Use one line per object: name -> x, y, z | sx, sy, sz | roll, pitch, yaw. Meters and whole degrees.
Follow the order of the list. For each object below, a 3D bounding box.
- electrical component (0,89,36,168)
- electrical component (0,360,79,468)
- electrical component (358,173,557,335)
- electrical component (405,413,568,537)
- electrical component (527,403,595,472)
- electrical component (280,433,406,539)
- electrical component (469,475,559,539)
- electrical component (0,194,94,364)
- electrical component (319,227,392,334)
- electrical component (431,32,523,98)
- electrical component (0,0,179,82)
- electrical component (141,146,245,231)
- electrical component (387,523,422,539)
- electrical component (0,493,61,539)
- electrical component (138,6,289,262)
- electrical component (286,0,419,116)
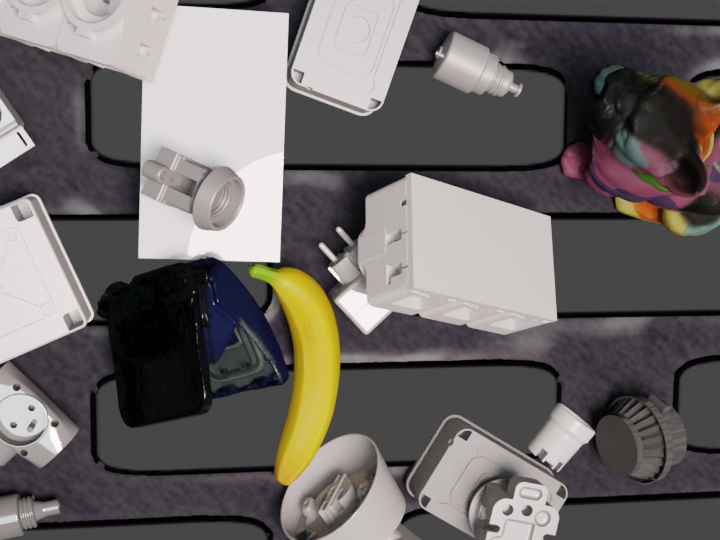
electrical component -> -0.313, -0.092, 0.795 | 0.121, 0.063, 0.078 | -34, 100, -4
electrical component -> -0.274, 0.124, 0.834 | 0.079, 0.044, 0.077 | -44, 101, -3
electrical component -> 0.077, -0.008, 0.833 | 0.150, 0.062, 0.089 | 13, 68, -36
electrical component -> 0.104, 0.180, 0.896 | 0.113, 0.057, 0.078 | 32, 90, -11
electrical component -> 0.170, 0.142, 0.913 | 0.040, 0.040, 0.046 | 37, 95, -11
electrical component -> -0.014, 0.187, 0.859 | 0.099, 0.099, 0.064 | -35, 106, -4
electrical component -> 0.118, 0.196, 0.840 | 0.058, 0.057, 0.078 | 12, 94, -10
electrical component -> -0.275, 0.012, 0.816 | 0.109, 0.056, 0.108 | -24, 99, -6
electrical component -> 0.000, 0.000, 0.865 | 0.066, 0.047, 0.076 | -43, 101, -3
electrical component -> 0.094, -0.161, 0.867 | 0.078, 0.040, 0.040 | 23, 92, -11
electrical component -> -0.212, -0.201, 0.767 | 0.150, 0.062, 0.089 | 19, 93, 20
electrical component -> -0.116, -0.057, 0.766 | 0.055, 0.066, 0.048 | 25, 92, 22
electrical component -> 0.027, 0.241, 0.870 | 0.059, 0.095, 0.053 | 40, 89, -11
electrical component -> -0.268, 0.192, 0.847 | 0.061, 0.035, 0.035 | -10, 97, -10
electrical component -> -0.114, -0.103, 0.829 | 0.105, 0.060, 0.186 | 2, 96, -10
electrical component -> -0.006, -0.184, 0.839 | 0.078, 0.057, 0.113 | 19, 92, -11
